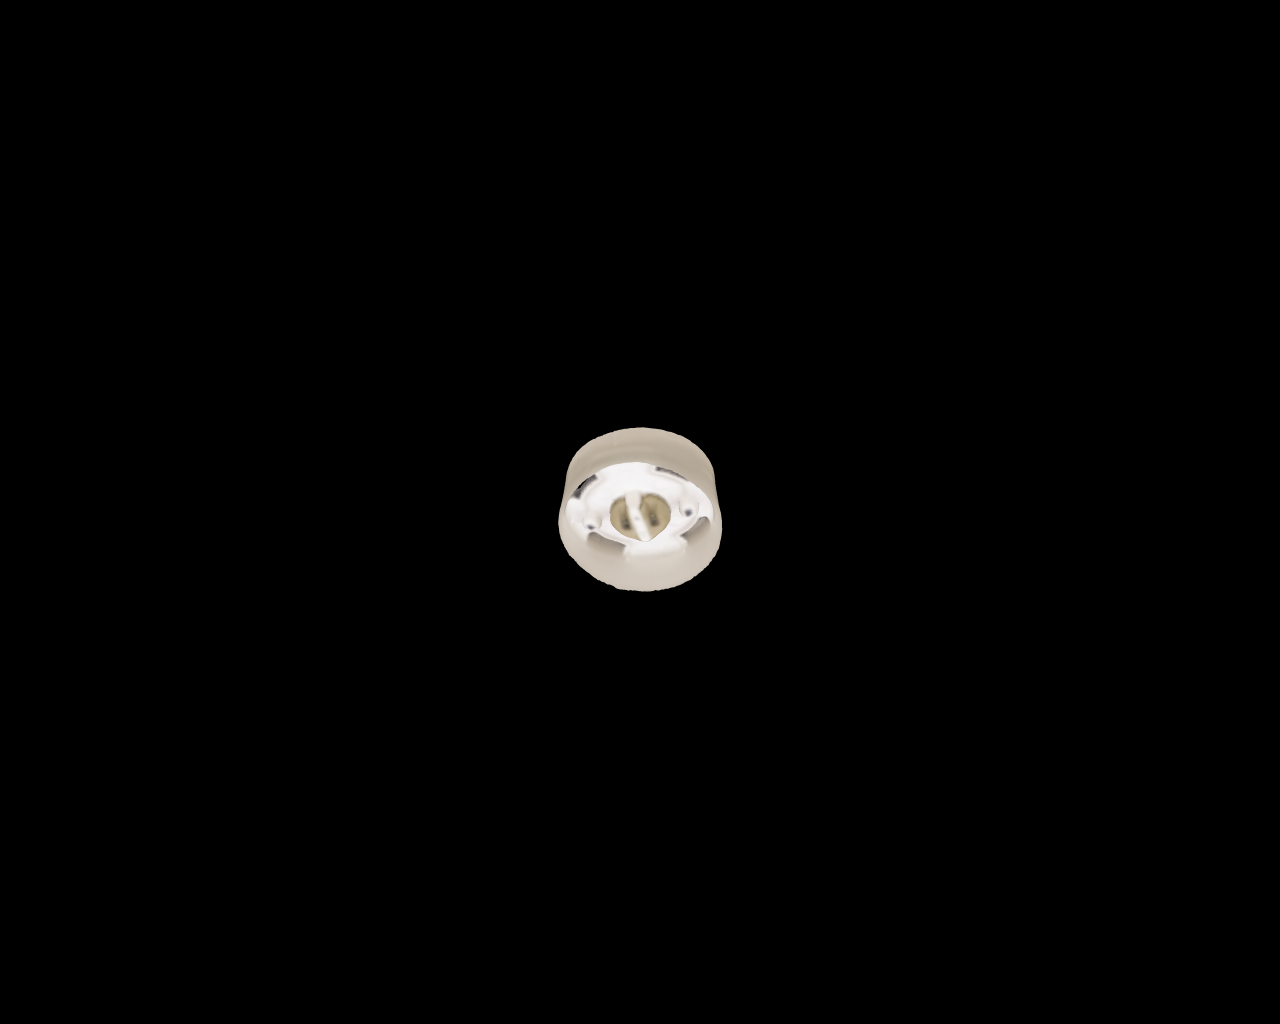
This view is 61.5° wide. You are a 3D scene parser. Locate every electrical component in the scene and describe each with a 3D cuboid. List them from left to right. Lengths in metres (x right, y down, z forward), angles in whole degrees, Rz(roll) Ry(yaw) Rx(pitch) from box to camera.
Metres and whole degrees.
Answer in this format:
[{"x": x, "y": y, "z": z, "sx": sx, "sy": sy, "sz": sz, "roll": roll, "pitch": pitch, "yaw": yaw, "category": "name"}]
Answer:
[{"x": 0.001, "y": -0.003, "z": 0.650, "sx": 0.099, "sy": 0.064, "sz": 0.099, "roll": 0, "pitch": -38, "yaw": 0, "category": "electrical component"}]
